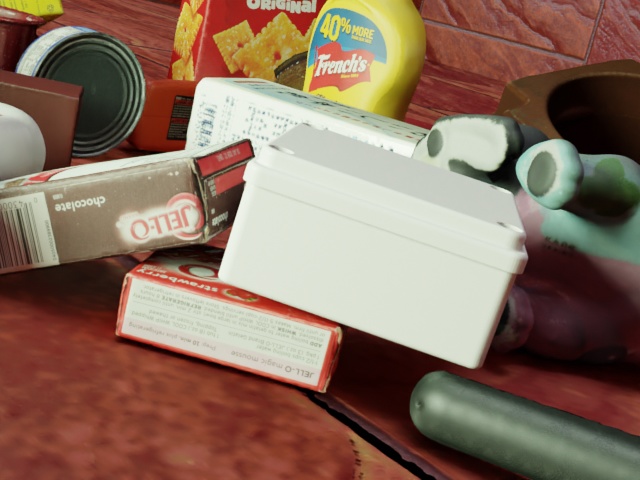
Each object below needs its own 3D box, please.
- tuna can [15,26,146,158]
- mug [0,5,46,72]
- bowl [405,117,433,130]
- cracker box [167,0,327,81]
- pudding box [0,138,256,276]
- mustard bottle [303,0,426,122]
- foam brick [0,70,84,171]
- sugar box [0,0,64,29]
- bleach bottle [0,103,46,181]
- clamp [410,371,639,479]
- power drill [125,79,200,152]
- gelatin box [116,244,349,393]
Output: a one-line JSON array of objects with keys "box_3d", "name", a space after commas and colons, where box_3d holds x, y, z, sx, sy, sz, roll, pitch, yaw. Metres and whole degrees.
[{"box_3d": [-0.164, -0.102, 0.727, 0.085, 0.086, 0.034, 2, 16, -41], "name": "tuna can"}, {"box_3d": [-0.232, -0.120, 0.742, 0.117, 0.081, 0.093, 10, 14, -14], "name": "mug"}, {"box_3d": [0.063, -0.076, 0.921, 0.162, 0.055, 0.162, 13, 14, -3], "name": "bowl"}, {"box_3d": [-0.047, -0.210, 1.012, 0.163, 0.214, 0.072, 5, 15, -33], "name": "cracker box"}, {"box_3d": [-0.089, -0.015, 0.465, 0.113, 0.039, 0.090, -7, 8, 13], "name": "pudding box"}, {"box_3d": [0.030, -0.123, 0.777, 0.058, 0.192, 0.096, 2, 18, -42], "name": "mustard bottle"}, {"box_3d": [-0.189, -0.075, 0.663, 0.078, 0.053, 0.051, 11, 14, -11], "name": "foam brick"}, {"box_3d": [-0.302, -0.176, 0.839, 0.175, 0.048, 0.094, -19, 8, -31], "name": "sugar box"}, {"box_3d": [-0.198, -0.038, 0.485, 0.102, 0.068, 0.250, 6, 9, 5], "name": "bleach bottle"}, {"box_3d": [0.153, 0.091, 0.361, 0.164, 0.036, 0.210, 4, 13, -36], "name": "clamp"}, {"box_3d": [-0.186, -0.120, 0.842, 0.188, 0.057, 0.184, 22, 16, 29], "name": "power drill"}, {"box_3d": [-0.032, 0.028, 0.447, 0.089, 0.030, 0.073, 14, 13, 3], "name": "gelatin box"}]
